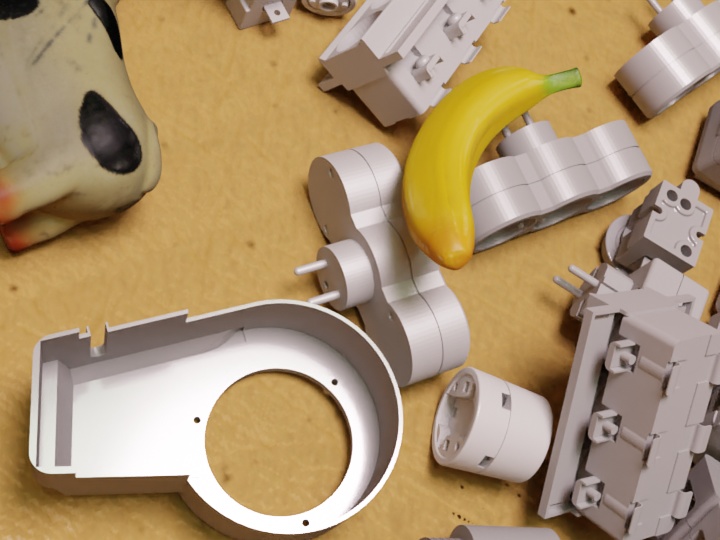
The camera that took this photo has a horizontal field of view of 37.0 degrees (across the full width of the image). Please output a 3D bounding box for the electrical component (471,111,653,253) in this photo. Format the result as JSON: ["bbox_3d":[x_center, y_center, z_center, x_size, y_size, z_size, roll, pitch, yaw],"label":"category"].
[{"bbox_3d":[0.108,-0.067,0.661,0.138,0.052,0.073,-20,77,-25],"label":"electrical component"}]

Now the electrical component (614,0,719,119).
[{"bbox_3d":[0.225,-0.167,0.741,0.138,0.052,0.073,-33,83,-27],"label":"electrical component"}]

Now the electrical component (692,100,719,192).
[{"bbox_3d":[0.279,-0.073,0.723,0.096,0.061,0.061,32,62,-14],"label":"electrical component"}]

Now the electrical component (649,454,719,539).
[{"bbox_3d":[0.208,0.169,0.551,0.089,0.061,0.150,35,21,-4],"label":"electrical component"}]

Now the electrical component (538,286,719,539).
[{"bbox_3d":[0.146,0.078,0.570,0.079,0.063,0.121,-5,114,-34],"label":"electrical component"}]

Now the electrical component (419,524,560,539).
[{"bbox_3d":[0.062,0.155,0.562,0.081,0.043,0.043,6,68,-17],"label":"electrical component"}]

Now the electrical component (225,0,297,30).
[{"bbox_3d":[-0.060,-0.182,0.644,0.048,0.055,0.066,-23,79,-26],"label":"electrical component"}]

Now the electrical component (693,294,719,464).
[{"bbox_3d":[0.258,0.062,0.658,0.089,0.061,0.150,33,63,-5],"label":"electrical component"}]

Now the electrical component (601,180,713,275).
[{"bbox_3d":[0.182,-0.018,0.666,0.048,0.055,0.066,30,62,-6],"label":"electrical component"}]

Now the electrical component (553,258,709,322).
[{"bbox_3d":[0.150,0.021,0.633,0.077,0.065,0.047,32,63,-5],"label":"electrical component"}]

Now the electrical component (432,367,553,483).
[{"bbox_3d":[0.073,0.086,0.588,0.047,0.055,0.055,19,64,-16],"label":"electrical component"}]

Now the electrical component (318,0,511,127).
[{"bbox_3d":[0.038,-0.150,0.661,0.063,0.079,0.121,47,60,-22],"label":"electrical component"}]

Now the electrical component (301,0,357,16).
[{"bbox_3d":[-0.018,-0.193,0.673,0.044,0.044,0.065,9,72,-16],"label":"electrical component"}]

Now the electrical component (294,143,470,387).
[{"bbox_3d":[0.000,0.000,0.596,0.074,0.052,0.138,-17,76,-24],"label":"electrical component"}]
